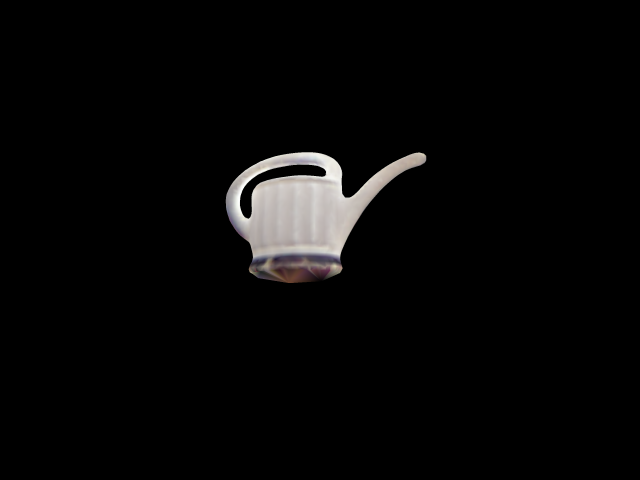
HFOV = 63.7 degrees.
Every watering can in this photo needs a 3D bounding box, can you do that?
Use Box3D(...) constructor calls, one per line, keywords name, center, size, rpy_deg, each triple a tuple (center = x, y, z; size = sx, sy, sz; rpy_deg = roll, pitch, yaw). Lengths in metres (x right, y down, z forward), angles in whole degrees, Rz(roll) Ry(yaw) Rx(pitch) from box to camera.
Box3D(name="watering can", center=(0.003, -0.043, 0.850), size=(0.347, 0.227, 0.103), rpy_deg=(-3, -14, 15))
